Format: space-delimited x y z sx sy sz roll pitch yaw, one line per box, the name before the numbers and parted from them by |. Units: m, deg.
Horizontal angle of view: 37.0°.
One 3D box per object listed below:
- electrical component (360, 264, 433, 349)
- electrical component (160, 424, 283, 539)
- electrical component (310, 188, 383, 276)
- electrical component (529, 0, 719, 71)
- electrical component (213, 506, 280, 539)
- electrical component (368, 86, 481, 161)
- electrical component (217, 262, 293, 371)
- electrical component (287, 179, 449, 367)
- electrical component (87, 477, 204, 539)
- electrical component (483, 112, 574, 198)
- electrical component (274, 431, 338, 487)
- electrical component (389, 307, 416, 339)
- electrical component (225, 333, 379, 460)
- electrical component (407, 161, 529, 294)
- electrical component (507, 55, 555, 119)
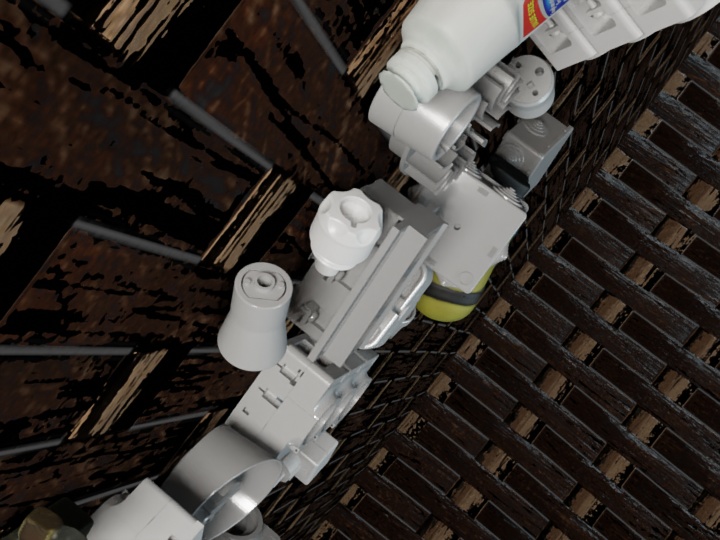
electrical component | 0.020 0.022 0.960 0.095 0.054 0.059 -53 170 4
electrical component | -0.116 0.173 0.854 0.099 0.064 0.099 -49 170 -12
electrical component | -0.013 -0.020 0.703 0.043 0.043 0.062 -43 168 -40
electrical component | 0.192 -0.201 0.754 0.089 0.061 0.150 -48 -164 -20
electrical component | -0.148 0.257 0.934 0.061 0.089 0.150 -58 168 31
electrical component | 0.040 -0.099 0.650 0.055 0.047 0.055 -50 170 -12
electrical component | -0.062 0.026 0.656 0.044 0.044 0.065 -44 163 -36
electrical component | 0.000 0.000 0.770 0.121 0.063 0.079 -57 169 26
electrical component | -0.170 0.219 0.783 0.089 0.062 0.150 -46 168 -29
electrical component | 0.177 -0.121 1.171 0.100 0.048 0.099 -41 165 -47
electrical component | -0.074 0.188 1.090 0.077 0.066 0.047 -44 167 -38
electrical component | 0.033 0.050 1.164 0.040 0.040 0.046 -44 173 -39
electrical component | -0.044 0.106 0.949 0.089 0.062 0.150 -54 170 13
electrical component | 0.082 -0.040 0.898 0.099 0.100 0.048 -55 -178 13
electrical component | 0.143 -0.155 0.913 0.045 0.045 0.055 -53 170 4
